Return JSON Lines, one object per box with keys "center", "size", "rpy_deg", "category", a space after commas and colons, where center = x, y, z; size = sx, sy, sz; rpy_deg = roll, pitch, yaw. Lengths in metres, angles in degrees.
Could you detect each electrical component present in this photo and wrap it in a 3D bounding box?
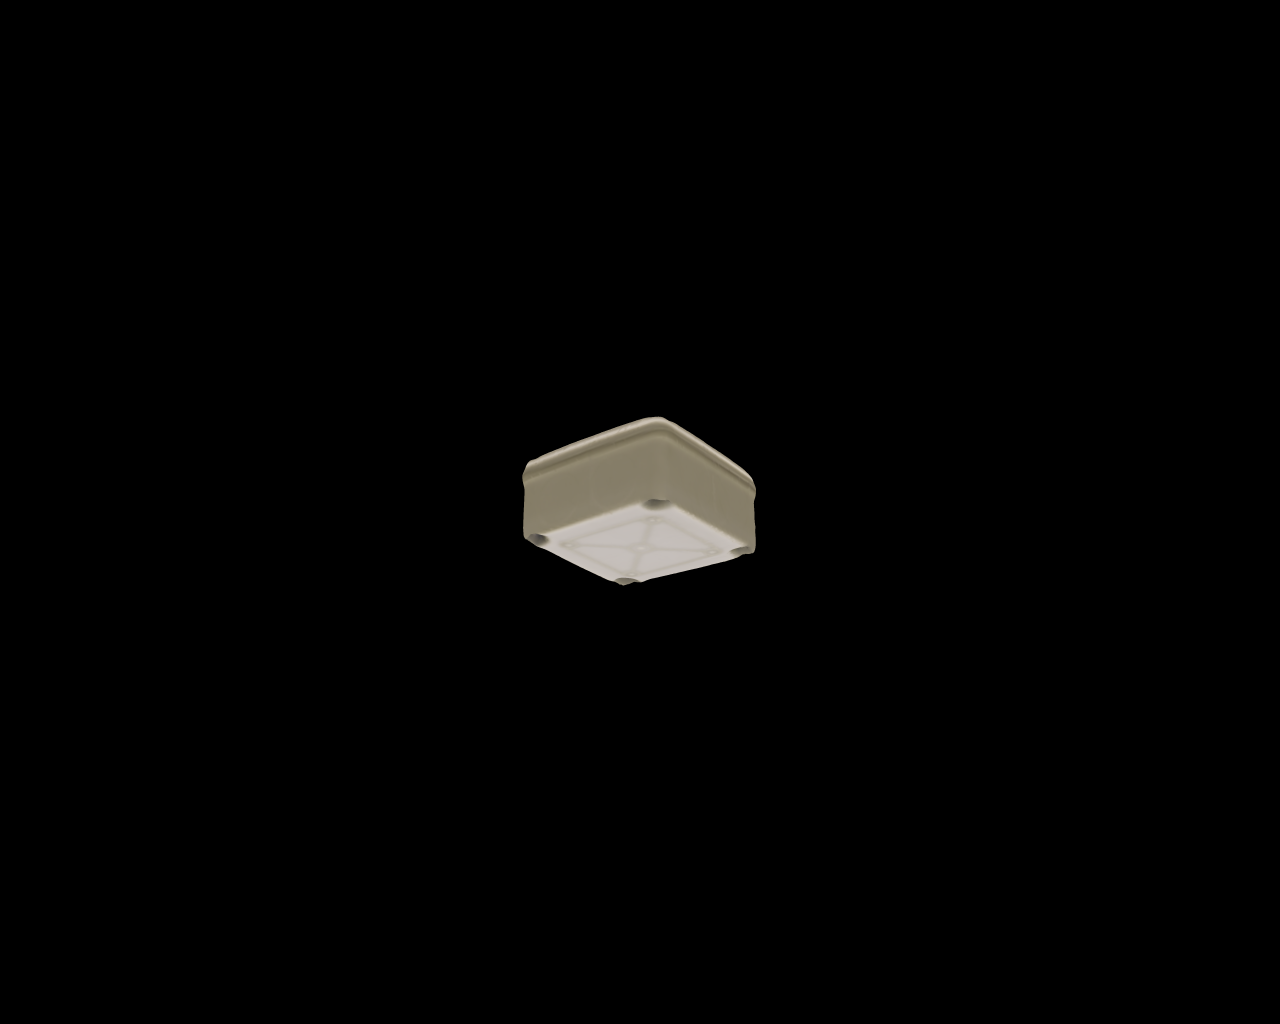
{"center": [0.001, -0.003, 0.650], "size": [0.108, 0.056, 0.108], "rpy_deg": [-17, -29, 32], "category": "electrical component"}
